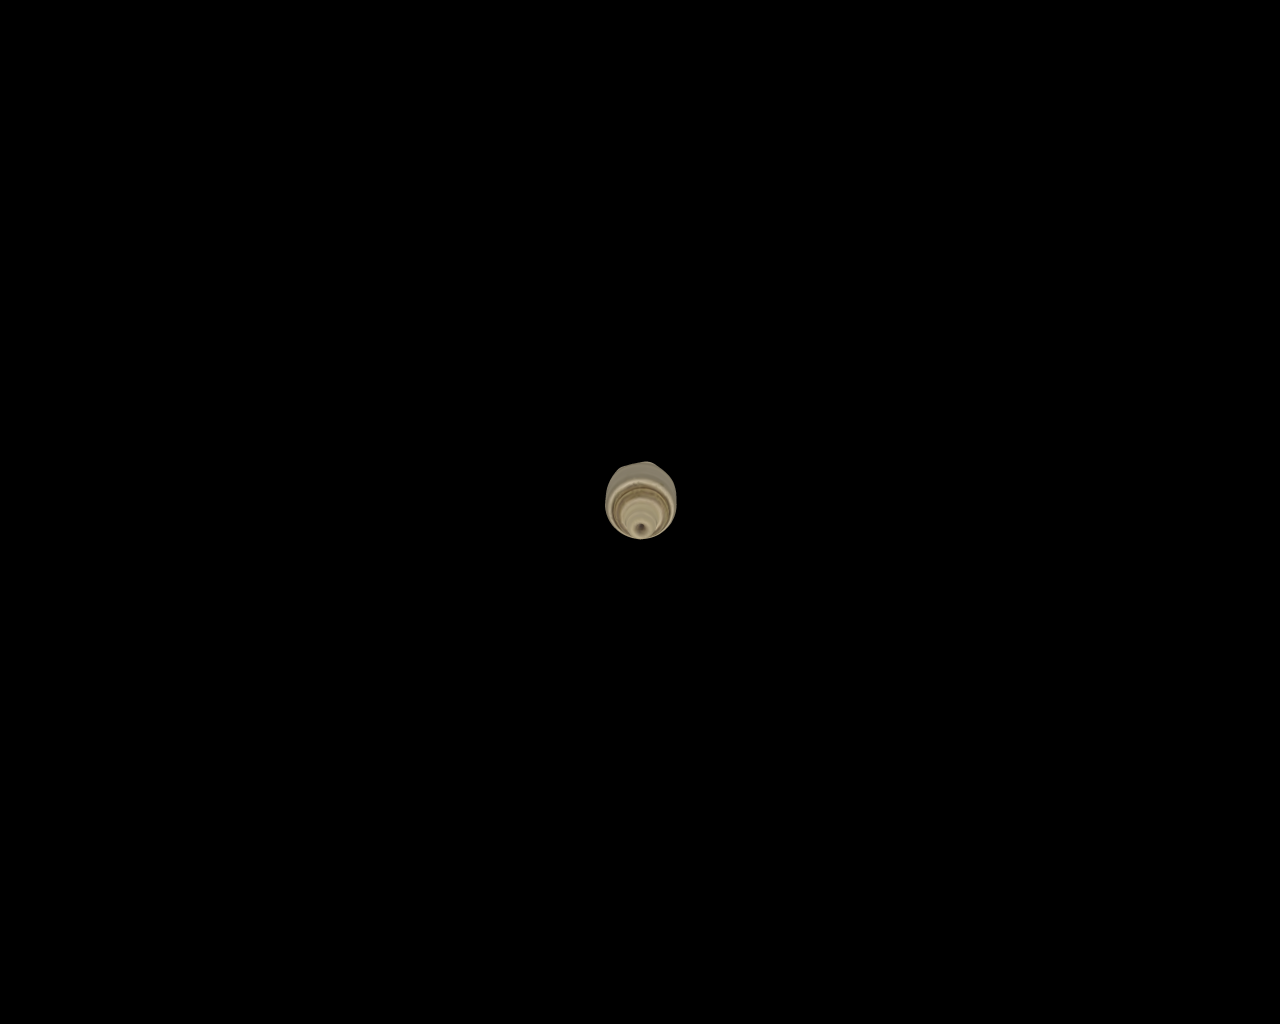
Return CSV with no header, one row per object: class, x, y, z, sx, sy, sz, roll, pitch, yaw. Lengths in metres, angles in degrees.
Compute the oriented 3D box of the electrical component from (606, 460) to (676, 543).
electrical component,0.001,-0.003,0.650,0.043,0.043,0.062,0,25,0
